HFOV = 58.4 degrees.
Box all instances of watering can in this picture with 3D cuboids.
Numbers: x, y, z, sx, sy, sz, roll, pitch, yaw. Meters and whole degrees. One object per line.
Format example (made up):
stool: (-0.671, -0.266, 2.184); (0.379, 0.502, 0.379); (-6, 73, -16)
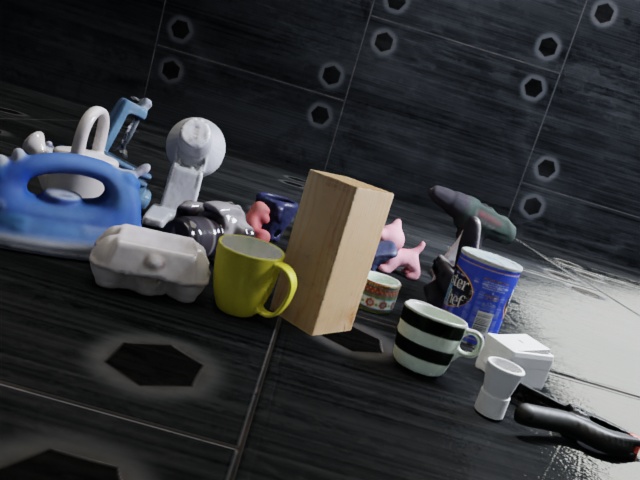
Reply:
watering can: (-0.382, -0.120, 0.911); (0.173, 0.194, 0.100); (12, 12, -22)

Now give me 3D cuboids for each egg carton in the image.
egg carton: (-0.219, 0.029, 0.747); (0.150, 0.069, 0.107); (13, 12, -18)

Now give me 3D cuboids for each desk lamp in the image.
desk lamp: (-0.256, -0.135, 1.115); (0.118, 0.213, 0.203); (14, 11, -12)

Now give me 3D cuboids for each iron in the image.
iron: (-0.361, -0.059, 0.783); (0.259, 0.141, 0.118); (9, 14, -34)

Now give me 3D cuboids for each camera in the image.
camera: (-0.195, -0.019, 0.933); (0.142, 0.101, 0.137); (23, 13, 29)

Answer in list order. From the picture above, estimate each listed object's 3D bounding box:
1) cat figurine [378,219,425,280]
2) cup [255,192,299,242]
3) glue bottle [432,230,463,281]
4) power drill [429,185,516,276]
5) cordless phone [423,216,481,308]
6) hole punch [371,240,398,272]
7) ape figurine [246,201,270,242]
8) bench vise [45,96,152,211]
cat figurine: (0.171, 0.015, 1.257); (0.128, 0.118, 0.067); (14, 12, -13)
cup: (-0.098, -0.042, 1.199); (0.092, 0.095, 0.117); (14, 12, -13)
glue bottle: (0.295, 0.034, 1.203); (0.078, 0.173, 0.037); (19, 12, 13)
power drill: (0.335, -0.002, 1.347); (0.230, 0.208, 0.075); (15, 11, -10)
cordless phone: (0.274, 0.040, 1.113); (0.094, 0.185, 0.147); (16, 11, -3)
hole punch: (0.091, 0.038, 1.099); (0.101, 0.091, 0.108); (16, 11, -5)
ape figurine: (-0.123, -0.029, 1.110); (0.076, 0.092, 0.077); (15, 11, -8)
bench vise: (-0.386, -0.161, 1.036); (0.121, 0.220, 0.208); (23, 13, 30)
